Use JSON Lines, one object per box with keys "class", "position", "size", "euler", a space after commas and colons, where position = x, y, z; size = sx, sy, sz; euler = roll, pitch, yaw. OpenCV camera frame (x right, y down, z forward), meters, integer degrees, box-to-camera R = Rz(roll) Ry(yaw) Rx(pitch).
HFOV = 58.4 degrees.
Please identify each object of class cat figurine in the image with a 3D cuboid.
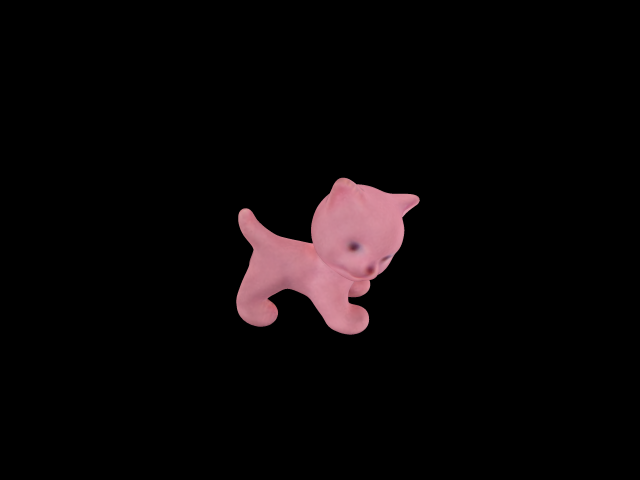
{"class": "cat figurine", "position": [0.004, 0.001, 0.400], "size": [0.127, 0.118, 0.067], "euler": [3, 37, 4]}
